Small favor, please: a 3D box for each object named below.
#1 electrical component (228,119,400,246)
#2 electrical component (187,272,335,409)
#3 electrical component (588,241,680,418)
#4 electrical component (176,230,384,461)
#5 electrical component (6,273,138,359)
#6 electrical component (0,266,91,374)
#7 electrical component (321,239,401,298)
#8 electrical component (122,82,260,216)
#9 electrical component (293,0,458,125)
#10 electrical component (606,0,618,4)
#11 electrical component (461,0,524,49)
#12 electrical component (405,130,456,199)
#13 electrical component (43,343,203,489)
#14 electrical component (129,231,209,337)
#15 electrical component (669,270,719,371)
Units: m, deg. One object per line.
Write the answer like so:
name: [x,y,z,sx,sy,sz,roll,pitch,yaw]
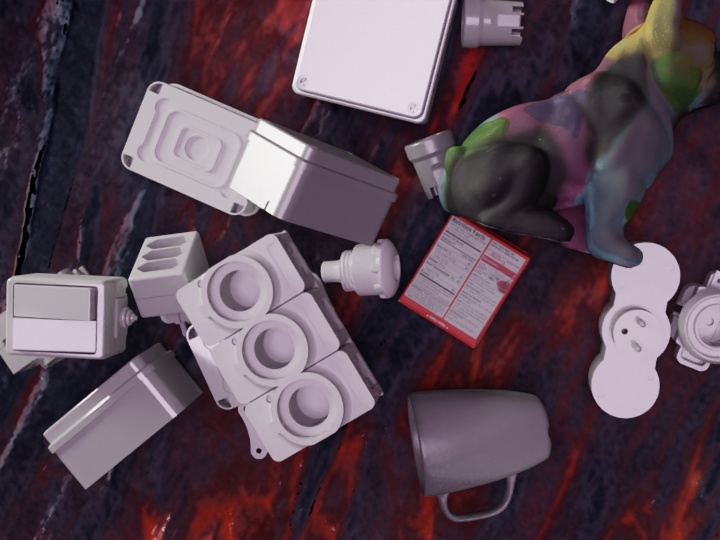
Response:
electrical component: [-0.034,-0.067,0.832,0.078,0.113,0.057,33,102,41]
electrical component: [-0.074,0.057,0.882,0.113,0.057,0.078,-25,91,9]
electrical component: [0.214,0.047,0.834,0.052,0.074,0.138,10,96,7]
electrical component: [-0.060,0.057,0.818,0.089,0.062,0.150,-31,89,9]
electrical component: [-0.225,0.036,0.847,0.096,0.061,0.061,2,93,6]
electrical component: [-0.260,0.045,0.910,0.089,0.050,0.055,-34,89,8]
electrical component: [0.000,0.000,0.875,0.062,0.048,0.048,-3,94,17]
electrical component: [-0.125,-0.098,0.877,0.113,0.057,0.078,24,97,5]
electrical component: [0.013,-0.179,0.853,0.109,0.056,0.108,15,96,7]
electrical component: [0.198,-0.261,0.828,0.077,0.044,0.079,-43,87,8]
electrical component: [0.104,-0.195,0.849,0.046,0.040,0.040,2,95,1]
electrical component: [0.062,-0.084,0.863,0.040,0.040,0.046,-20,98,9]
electrical component: [-0.196,0.119,0.893,0.113,0.078,0.057,-39,91,9]
electrical component: [-0.152,0.019,0.890,0.047,0.065,0.076,-7,122,8]
electrical component: [0.273,0.041,0.834,0.058,0.057,0.078,22,97,6]
